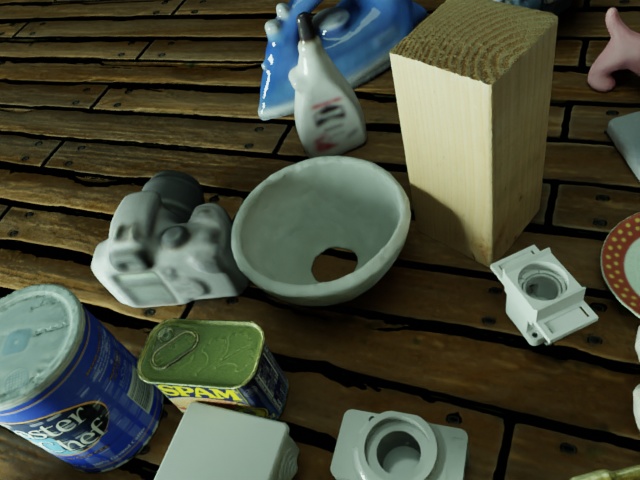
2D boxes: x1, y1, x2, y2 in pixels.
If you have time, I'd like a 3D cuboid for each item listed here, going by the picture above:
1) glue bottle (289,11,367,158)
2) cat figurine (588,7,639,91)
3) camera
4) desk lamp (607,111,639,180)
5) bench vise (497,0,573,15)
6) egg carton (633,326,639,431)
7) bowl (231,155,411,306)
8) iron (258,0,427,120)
[{"bbox_3d":[0.001,-0.165,0.617,0.078,0.173,0.037,-23,49,-2],"label":"glue bottle"},{"bbox_3d":[0.350,-0.205,0.583,0.127,0.118,0.067,26,63,33],"label":"cat figurine"},{"bbox_3d":[-0.149,-0.014,0.586,0.143,0.101,0.137,-7,50,12],"label":"camera"},{"bbox_3d":[0.325,-0.113,0.450,0.118,0.214,0.203,-15,49,5],"label":"desk lamp"},{"bbox_3d":[0.257,-0.327,0.644,0.121,0.220,0.207,10,55,24],"label":"bench vise"},{"bbox_3d":[0.290,0.103,0.378,0.150,0.069,0.107,8,54,22],"label":"egg carton"},{"bbox_3d":[0.005,0.002,0.544,0.167,0.075,0.167,-8,50,10],"label":"bowl"},{"bbox_3d":[0.009,-0.273,0.726,0.258,0.142,0.118,-37,51,-14],"label":"iron"}]
